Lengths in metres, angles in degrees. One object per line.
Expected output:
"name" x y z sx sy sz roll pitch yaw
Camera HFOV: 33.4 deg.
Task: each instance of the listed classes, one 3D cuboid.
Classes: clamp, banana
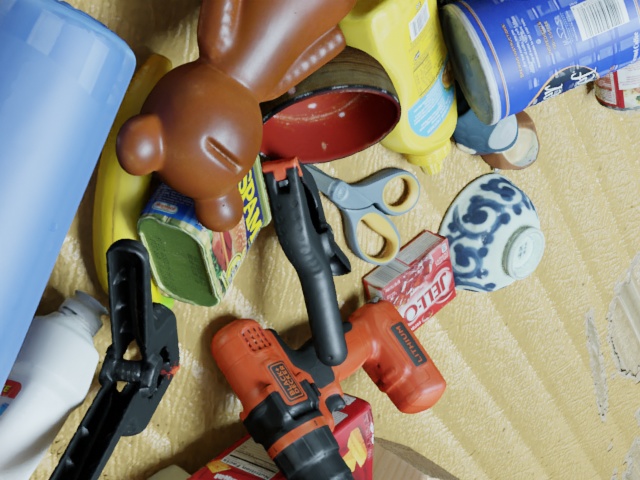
"clamp" -0.129 0.096 0.708 0.210 0.036 0.164 84 22 -78
"banana" -0.129 -0.027 0.736 0.069 0.037 0.198 -49 148 -59
"clamp" -0.006 0.001 0.840 0.039 0.120 0.171 -11 120 6

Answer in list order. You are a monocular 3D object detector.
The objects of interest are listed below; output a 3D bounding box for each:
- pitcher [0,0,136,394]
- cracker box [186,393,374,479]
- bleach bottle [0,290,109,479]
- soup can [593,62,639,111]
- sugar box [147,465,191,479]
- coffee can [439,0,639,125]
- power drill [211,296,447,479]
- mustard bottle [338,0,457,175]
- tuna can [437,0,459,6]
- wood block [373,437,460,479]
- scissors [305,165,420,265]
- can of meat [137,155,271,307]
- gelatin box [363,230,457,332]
"pitcher" -0.199 -0.020 0.610 0.144 0.149 0.243 27 87 -32
"cracker box" -0.034 0.242 0.894 0.213 0.072 0.164 -30 125 -51
"bleach bottle" -0.227 0.137 0.687 0.250 0.103 0.068 -55 132 -21
"soup can" 0.301 -0.188 1.054 0.068 0.069 0.102 -41 133 -23
"sugar box" -0.128 0.279 0.885 0.093 0.048 0.176 -33 127 -33
"coffee can" 0.180 -0.166 0.855 0.140 0.103 0.103 -23 130 -2
"power drill" 0.021 0.130 0.874 0.187 0.184 0.057 -14 155 -48
"mustard bottle" 0.071 -0.128 0.860 0.096 0.058 0.191 -57 142 -34
"tuna can" 0.127 -0.220 0.849 0.085 0.086 0.034 -20 84 -37
"wood block" 0.050 0.306 1.042 0.090 0.090 0.206 27 90 -49
"scissors" 0.028 -0.052 0.891 0.096 0.016 0.201 -52 137 -14
"can of meat" -0.080 -0.014 0.740 0.102 0.057 0.083 82 29 -53
"gelatin box" 0.085 0.044 0.987 0.089 0.030 0.073 -36 132 -27
